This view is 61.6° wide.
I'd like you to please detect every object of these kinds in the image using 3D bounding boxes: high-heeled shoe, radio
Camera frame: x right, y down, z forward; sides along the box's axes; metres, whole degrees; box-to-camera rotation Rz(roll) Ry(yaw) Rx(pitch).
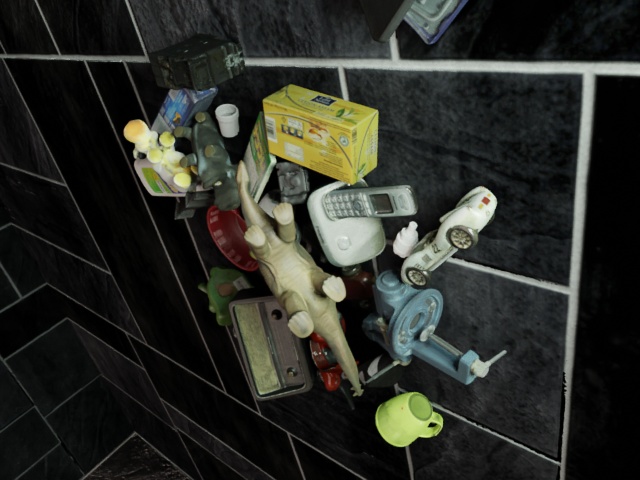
[{"bbox_3d":[0.087,0.243,1.103,0.248,0.086,0.145,-54,45,36],"label":"high-heeled shoe"},{"bbox_3d":[-0.092,0.208,1.106,0.131,0.073,0.229,-11,105,10],"label":"radio"}]

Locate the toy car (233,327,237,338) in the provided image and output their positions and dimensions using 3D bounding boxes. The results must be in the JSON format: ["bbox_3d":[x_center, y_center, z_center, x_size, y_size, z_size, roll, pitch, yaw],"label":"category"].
[{"bbox_3d":[-0.110,0.171,1.190,0.161,0.103,0.109,-43,98,15],"label":"toy car"}]

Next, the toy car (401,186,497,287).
[{"bbox_3d":[0.176,0.001,0.758,0.056,0.073,0.201,42,144,4],"label":"toy car"}]

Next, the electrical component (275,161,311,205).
[{"bbox_3d":[-0.042,-0.096,0.906,0.048,0.119,0.074,-7,93,5],"label":"electrical component"}]

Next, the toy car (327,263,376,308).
[{"bbox_3d":[0.025,0.083,1.014,0.202,0.053,0.089,-8,123,46],"label":"toy car"}]

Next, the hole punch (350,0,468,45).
[{"bbox_3d":[0.104,-0.287,0.584,0.142,0.092,0.116,-51,51,57],"label":"hole punch"}]

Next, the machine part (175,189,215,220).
[{"bbox_3d":[-0.245,-0.075,1.072,0.139,0.084,0.039,-18,91,50],"label":"machine part"}]

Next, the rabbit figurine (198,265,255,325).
[{"bbox_3d":[-0.221,0.142,1.286,0.159,0.121,0.170,41,159,19],"label":"rabbit figurine"}]

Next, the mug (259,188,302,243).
[{"bbox_3d":[-0.078,-0.034,0.998,0.110,0.081,0.107,42,137,23],"label":"mug"}]

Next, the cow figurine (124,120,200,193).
[{"bbox_3d":[-0.302,-0.159,1.037,0.167,0.068,0.098,41,160,-4],"label":"cow figurine"}]

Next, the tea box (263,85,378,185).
[{"bbox_3d":[0.000,-0.161,0.807,0.170,0.068,0.098,26,138,29],"label":"tea box"}]

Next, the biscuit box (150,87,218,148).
[{"bbox_3d":[-0.261,-0.244,1.021,0.059,0.063,0.203,53,144,-3],"label":"biscuit box"}]

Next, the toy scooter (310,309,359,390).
[{"bbox_3d":[0.027,0.210,1.057,0.135,0.075,0.183,172,92,-67],"label":"toy scooter"}]

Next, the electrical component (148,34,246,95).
[{"bbox_3d":[-0.207,-0.290,0.877,0.134,0.115,0.058,20,133,33],"label":"electrical component"}]

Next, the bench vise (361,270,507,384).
[{"bbox_3d":[0.165,0.164,0.874,0.241,0.129,0.223,30,136,40],"label":"bench vise"}]

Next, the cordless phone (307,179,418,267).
[{"bbox_3d":[0.081,-0.029,0.830,0.184,0.089,0.146,2,122,42],"label":"cordless phone"}]

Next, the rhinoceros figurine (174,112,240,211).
[{"bbox_3d":[-0.196,-0.141,0.978,0.073,0.112,0.190,-28,69,15],"label":"rhinoceros figurine"}]

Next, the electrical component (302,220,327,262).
[{"bbox_3d":[-0.002,-0.003,0.991,0.063,0.021,0.093,33,140,22],"label":"electrical component"}]

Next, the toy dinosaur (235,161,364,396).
[{"bbox_3d":[-0.028,0.083,0.896,0.471,0.105,0.198,64,172,-7],"label":"toy dinosaur"}]
